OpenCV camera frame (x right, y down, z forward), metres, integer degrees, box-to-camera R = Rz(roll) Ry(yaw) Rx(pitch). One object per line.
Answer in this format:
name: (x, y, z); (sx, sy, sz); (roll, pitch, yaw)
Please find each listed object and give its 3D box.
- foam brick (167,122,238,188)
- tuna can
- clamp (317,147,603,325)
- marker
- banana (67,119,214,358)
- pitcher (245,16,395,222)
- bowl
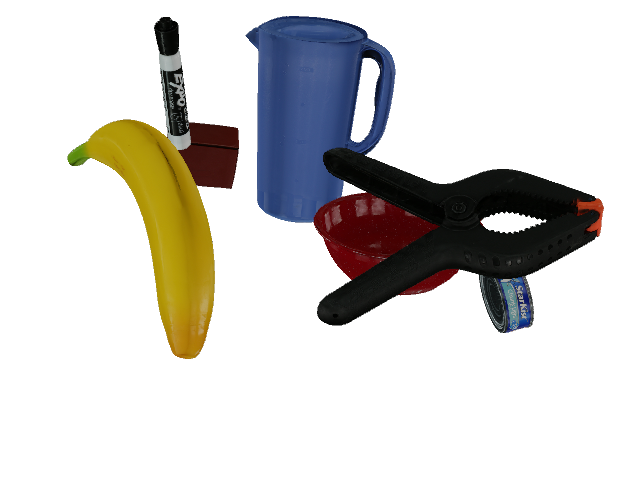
foam brick: (-0.129, -0.094, 1.158); (0.078, 0.051, 0.053); (6, 30, -6)
tuna can: (0.209, 0.061, 1.206); (0.033, 0.086, 0.086); (-15, 2, -6)
clamp: (0.094, -0.003, 0.765); (0.210, 0.164, 0.036); (2, -40, 10)
marker: (-0.118, -0.125, 0.857); (0.020, 0.121, 0.020); (0, 43, 0)
banana: (-0.100, -0.018, 0.652); (0.037, 0.070, 0.198); (5, 36, -38)
pitcher: (-0.008, -0.148, 1.324); (0.144, 0.243, 0.149); (-9, 28, -29)
bowl: (0.073, 0.008, 1.012); (0.162, 0.055, 0.162); (2, 24, -1)
